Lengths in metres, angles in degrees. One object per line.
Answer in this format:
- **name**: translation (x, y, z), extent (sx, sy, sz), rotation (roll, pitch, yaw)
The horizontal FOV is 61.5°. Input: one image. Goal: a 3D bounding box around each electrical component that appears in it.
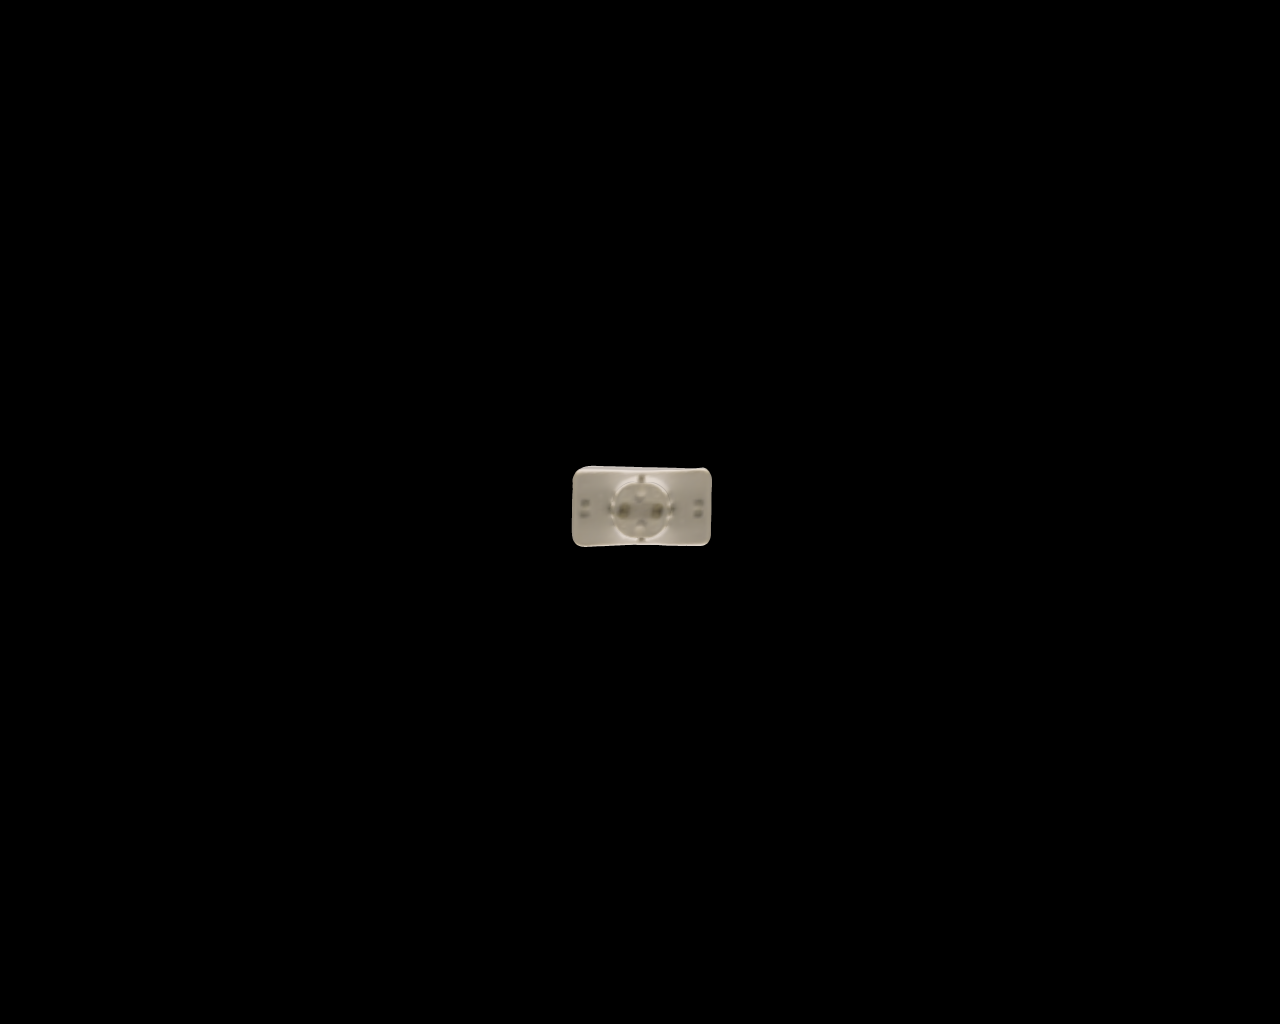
- **electrical component**: translation (0.001, -0.003, 0.650), extent (0.083, 0.047, 0.076), rotation (0, 4, 2)
